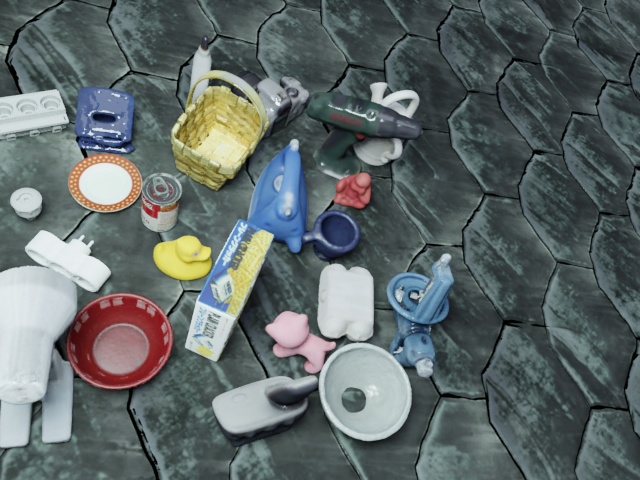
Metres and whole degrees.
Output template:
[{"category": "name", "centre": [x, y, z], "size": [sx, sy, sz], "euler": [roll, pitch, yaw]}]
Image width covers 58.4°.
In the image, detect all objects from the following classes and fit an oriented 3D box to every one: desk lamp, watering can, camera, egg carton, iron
[{"category": "desk lamp", "centre": [-0.404, 0.168, 0.809], "size": [0.118, 0.213, 0.203], "euler": [-2, 63, -19]}, {"category": "watering can", "centre": [0.144, -0.263, 1.248], "size": [0.101, 0.194, 0.172], "euler": [-29, 74, -29]}, {"category": "camera", "centre": [-0.115, -0.317, 1.246], "size": [0.136, 0.100, 0.143], "euler": [44, 58, 8]}, {"category": "egg carton", "centre": [0.048, 0.117, 1.078], "size": [0.107, 0.069, 0.150], "euler": [9, 60, -14]}, {"category": "iron", "centre": [-0.066, -0.112, 1.123], "size": [0.119, 0.141, 0.258], "euler": [11, 59, -12]}]

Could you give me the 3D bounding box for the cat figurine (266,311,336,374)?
[{"category": "cat figurine", "centre": [-0.033, 0.168, 0.993], "size": [0.128, 0.117, 0.067], "euler": [24, 57, -4]}]

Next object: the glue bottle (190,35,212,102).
[{"category": "glue bottle", "centre": [-0.244, -0.354, 1.179], "size": [0.037, 0.173, 0.078], "euler": [6, 60, -15]}]

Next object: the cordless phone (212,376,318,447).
[{"category": "cordless phone", "centre": [-0.083, 0.249, 0.890], "size": [0.148, 0.185, 0.094], "euler": [-15, 68, -25]}]

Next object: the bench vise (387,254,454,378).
[{"category": "bench vise", "centre": [0.198, 0.131, 1.031], "size": [0.122, 0.219, 0.207], "euler": [-11, 66, -23]}]

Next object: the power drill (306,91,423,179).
[{"category": "power drill", "centre": [0.072, -0.213, 1.187], "size": [0.230, 0.208, 0.075], "euler": [21, 57, -6]}]

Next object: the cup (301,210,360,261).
[{"category": "cup", "centre": [0.010, 0.004, 1.112], "size": [0.118, 0.095, 0.091], "euler": [-12, 67, -24]}]

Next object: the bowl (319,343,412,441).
[{"category": "bowl", "centre": [0.069, 0.269, 0.997], "size": [0.168, 0.074, 0.167], "euler": [8, 60, -14]}]

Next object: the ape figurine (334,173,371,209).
[{"category": "ape figurine", "centre": [0.078, -0.110, 1.201], "size": [0.076, 0.092, 0.077], "euler": [-33, 76, -30]}]

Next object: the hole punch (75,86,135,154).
[{"category": "hole punch", "centre": [-0.410, -0.229, 1.102], "size": [0.109, 0.091, 0.101], "euler": [4, 61, -17]}]

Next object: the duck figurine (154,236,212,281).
[{"category": "duck figurine", "centre": [-0.242, 0.022, 1.022], "size": [0.105, 0.086, 0.077], "euler": [14, 58, -11]}]
